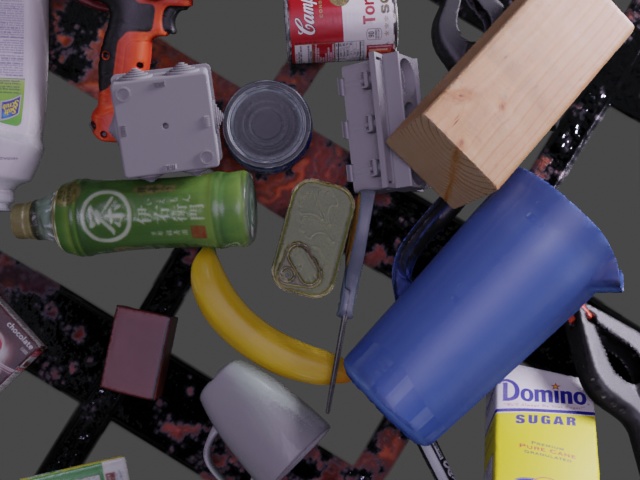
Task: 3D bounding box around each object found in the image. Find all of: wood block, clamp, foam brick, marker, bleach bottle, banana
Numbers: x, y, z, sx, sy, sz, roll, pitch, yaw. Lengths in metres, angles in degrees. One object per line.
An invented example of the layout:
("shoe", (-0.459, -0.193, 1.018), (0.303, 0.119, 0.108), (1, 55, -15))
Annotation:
("wood block", (0.166, -0.136, 0.930), (0.090, 0.091, 0.206), (44, 71, -7))
("clamp", (0.300, 0.143, 0.964), (0.164, 0.036, 0.210), (-19, 69, -37))
("foam brick", (-0.165, 0.103, 0.977), (0.051, 0.053, 0.078), (11, 85, 0))
("marker", (0.116, 0.223, 0.985), (0.020, 0.020, 0.121), (-26, 86, -2))
("bleach bottle", (-0.305, -0.152, 0.990), (0.102, 0.068, 0.251), (1, 89, 1))
("banana", (-0.056, 0.076, 0.986), (0.069, 0.037, 0.198), (-44, 87, -2))
("clamp", (0.160, -0.167, 1.002), (0.120, 0.039, 0.171), (-4, 87, -13))

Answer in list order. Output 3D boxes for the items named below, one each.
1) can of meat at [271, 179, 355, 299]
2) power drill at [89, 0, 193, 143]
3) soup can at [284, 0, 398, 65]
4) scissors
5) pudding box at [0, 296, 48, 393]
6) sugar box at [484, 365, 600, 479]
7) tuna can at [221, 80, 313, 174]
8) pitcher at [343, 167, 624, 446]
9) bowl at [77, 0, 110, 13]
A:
("can of meat", (-0.006, 0.001, 0.967), (0.057, 0.084, 0.102), (14, 86, 1))
("power drill", (-0.137, -0.181, 0.967), (0.184, 0.057, 0.188), (3, 104, -2))
("soup can", (0.018, -0.200, 0.988), (0.102, 0.068, 0.068), (-4, 86, -1))
("scissors", (0.025, 0.049, 0.976), (0.016, 0.096, 0.202), (10, 103, -1))
("pudding box", (-0.323, 0.090, 0.984), (0.090, 0.039, 0.113), (-45, 87, -3))
("sugar box", (0.190, 0.187, 0.920), (0.093, 0.048, 0.176), (11, 42, 0))
("tuna can", (-0.049, -0.106, 0.999), (0.086, 0.034, 0.086), (0, 86, 0))
("pitcher", (0.132, 0.056, 0.949), (0.243, 0.149, 0.145), (-45, 102, -1))
("bowl", (-0.184, -0.294, 0.987), (0.162, 0.055, 0.162), (-1, 107, -5))
